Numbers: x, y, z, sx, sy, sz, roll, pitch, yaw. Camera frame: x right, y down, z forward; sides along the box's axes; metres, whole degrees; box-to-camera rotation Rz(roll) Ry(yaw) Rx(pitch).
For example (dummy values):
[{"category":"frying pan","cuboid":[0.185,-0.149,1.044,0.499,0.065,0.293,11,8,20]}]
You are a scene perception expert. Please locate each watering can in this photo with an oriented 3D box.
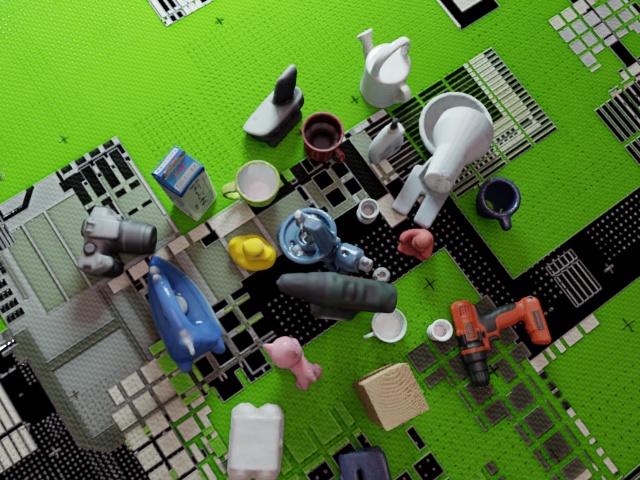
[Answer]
[{"category":"watering can","cuboid":[0.141,-0.382,1.254,0.173,0.194,0.101,33,78,5]}]

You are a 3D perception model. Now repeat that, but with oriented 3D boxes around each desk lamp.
[{"category":"desk lamp","cuboid":[0.258,-0.149,1.198,0.118,0.213,0.203,30,77,4]}]

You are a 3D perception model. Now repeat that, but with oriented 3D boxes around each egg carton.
[{"category":"egg carton","cuboid":[-0.125,0.399,1.127,0.107,0.069,0.150,2,77,-3]}]

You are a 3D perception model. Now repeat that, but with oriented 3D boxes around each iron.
[{"category":"iron","cuboid":[-0.292,0.130,1.141,0.119,0.141,0.258,-29,80,-9]}]

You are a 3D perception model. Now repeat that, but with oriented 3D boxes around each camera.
[{"category":"camera","cuboid":[-0.416,0.006,1.183,0.137,0.101,0.143,7,77,-1]}]

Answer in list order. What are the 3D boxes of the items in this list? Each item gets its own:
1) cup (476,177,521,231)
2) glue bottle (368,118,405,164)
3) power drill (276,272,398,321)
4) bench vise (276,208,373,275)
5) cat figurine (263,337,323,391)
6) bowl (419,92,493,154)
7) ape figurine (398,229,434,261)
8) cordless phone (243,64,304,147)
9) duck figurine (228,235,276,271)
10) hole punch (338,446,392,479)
[{"category":"cup","cuboid":[0.382,-0.068,1.248,0.092,0.095,0.118,-13,78,-6]},{"category":"glue bottle","cuboid":[0.149,-0.221,1.229,0.078,0.173,0.037,-31,80,-9]},{"category":"power drill","cuboid":[0.030,0.111,1.129,0.229,0.208,0.075,5,77,-2]},{"category":"bench vise","cuboid":[0.012,-0.007,1.149,0.207,0.219,0.121,8,77,-1]},{"category":"cat figurine","cuboid":[-0.052,0.241,1.142,0.127,0.117,0.067,44,79,7]},{"category":"bowl","cuboid":[0.299,-0.243,1.292,0.167,0.074,0.167,1,77,-3]},{"category":"ape figurine","cuboid":[0.213,0.006,1.223,0.076,0.092,0.078,-29,80,-9]},{"category":"cordless phone","cuboid":[-0.099,-0.293,1.225,0.094,0.185,0.148,34,78,5]},{"category":"duck figurine","cuboid":[-0.144,0.021,1.203,0.104,0.086,0.077,19,77,1]},{"category":"hole punch","cuboid":[0.088,0.466,1.113,0.101,0.091,0.108,-11,78,-5]}]
